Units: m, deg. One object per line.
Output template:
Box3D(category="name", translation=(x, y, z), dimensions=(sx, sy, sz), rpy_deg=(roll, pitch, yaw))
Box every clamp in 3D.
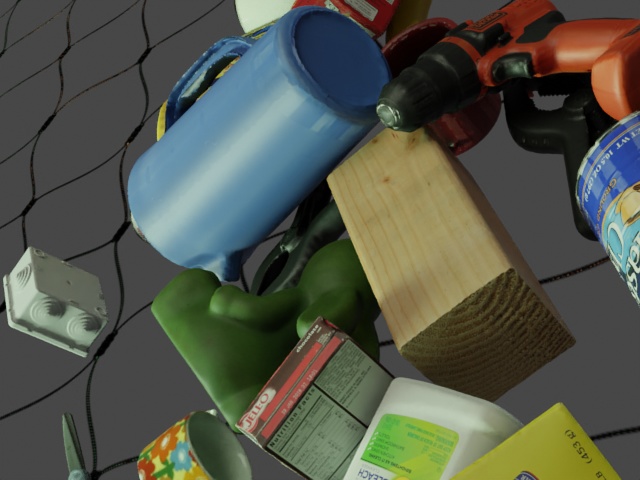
Box3D(category="clamp", translation=(0.207, -0.096, 0.775), dimensions=(0.164, 0.036, 0.210), rpy_deg=(-37, 33, 1))
Box3D(category="clamp", translation=(-0.006, 0.001, 0.896), dimensions=(0.120, 0.039, 0.171), rpy_deg=(-17, 43, 64))

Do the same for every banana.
Box3D(category="banana", translation=(0.093, -0.193, 0.998), dimensions=(0.070, 0.037, 0.198), rpy_deg=(-18, 42, 9))

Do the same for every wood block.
Box3D(category="wood block", translation=(0.085, 0.009, 0.754), dimensions=(0.090, 0.090, 0.206), rpy_deg=(-38, 36, 13))

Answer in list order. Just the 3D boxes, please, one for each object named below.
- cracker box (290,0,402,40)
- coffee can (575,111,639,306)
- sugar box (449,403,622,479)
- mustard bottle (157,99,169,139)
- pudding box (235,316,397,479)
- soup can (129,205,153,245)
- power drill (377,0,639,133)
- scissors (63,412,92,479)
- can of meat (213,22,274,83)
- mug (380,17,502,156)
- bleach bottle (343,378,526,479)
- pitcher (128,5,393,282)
Box3D(category="cracker box", translation=(0.044, -0.274, 1.053), dimensions=(0.213, 0.072, 0.164), rpy_deg=(-62, 16, -20))
Box3D(category="coffee can", translation=(0.219, 0.000, 0.609), dimensions=(0.103, 0.102, 0.140), rpy_deg=(-35, 36, 16))
Box3D(category="sugar box", translation=(0.085, 0.175, 0.571), dimensions=(0.176, 0.048, 0.093), rpy_deg=(-35, 69, -2))
Box3D(category="mustard bottle", translation=(-0.059, -0.122, 1.036), dimensions=(0.192, 0.058, 0.096), rpy_deg=(-12, 39, 12))
Box3D(category="pudding box", translation=(0.011, 0.117, 0.703), dimensions=(0.090, 0.113, 0.039), rpy_deg=(-51, 38, -7))
Box3D(category="soup can", translation=(-0.130, -0.029, 1.039), dimensions=(0.102, 0.068, 0.068), rpy_deg=(-4, 53, 46))
Box3D(category="power drill", translation=(0.154, -0.122, 0.743), dimensions=(0.184, 0.057, 0.188), rpy_deg=(-36, 31, -29))
Box3D(category="scissors", translation=(-0.192, 0.205, 0.917), dimensions=(0.096, 0.016, 0.202), rpy_deg=(-32, 37, 18))
Box3D(category="can of meat", translation=(-0.072, -0.177, 1.135), dimensions=(0.102, 0.057, 0.084), rpy_deg=(-14, 44, 37))
Box3D(category="mug", translation=(0.095, -0.113, 0.871), dimensions=(0.093, 0.081, 0.117), rpy_deg=(-25, 40, 28))
Box3D(category="bleach bottle", translation=(0.033, 0.210, 0.635), dimensions=(0.103, 0.068, 0.250), rpy_deg=(9, 65, 49))
Box3D(category="pitcher", translation=(-0.053, -0.091, 0.883), dimensions=(0.243, 0.149, 0.144), rpy_deg=(-40, 15, 44))
